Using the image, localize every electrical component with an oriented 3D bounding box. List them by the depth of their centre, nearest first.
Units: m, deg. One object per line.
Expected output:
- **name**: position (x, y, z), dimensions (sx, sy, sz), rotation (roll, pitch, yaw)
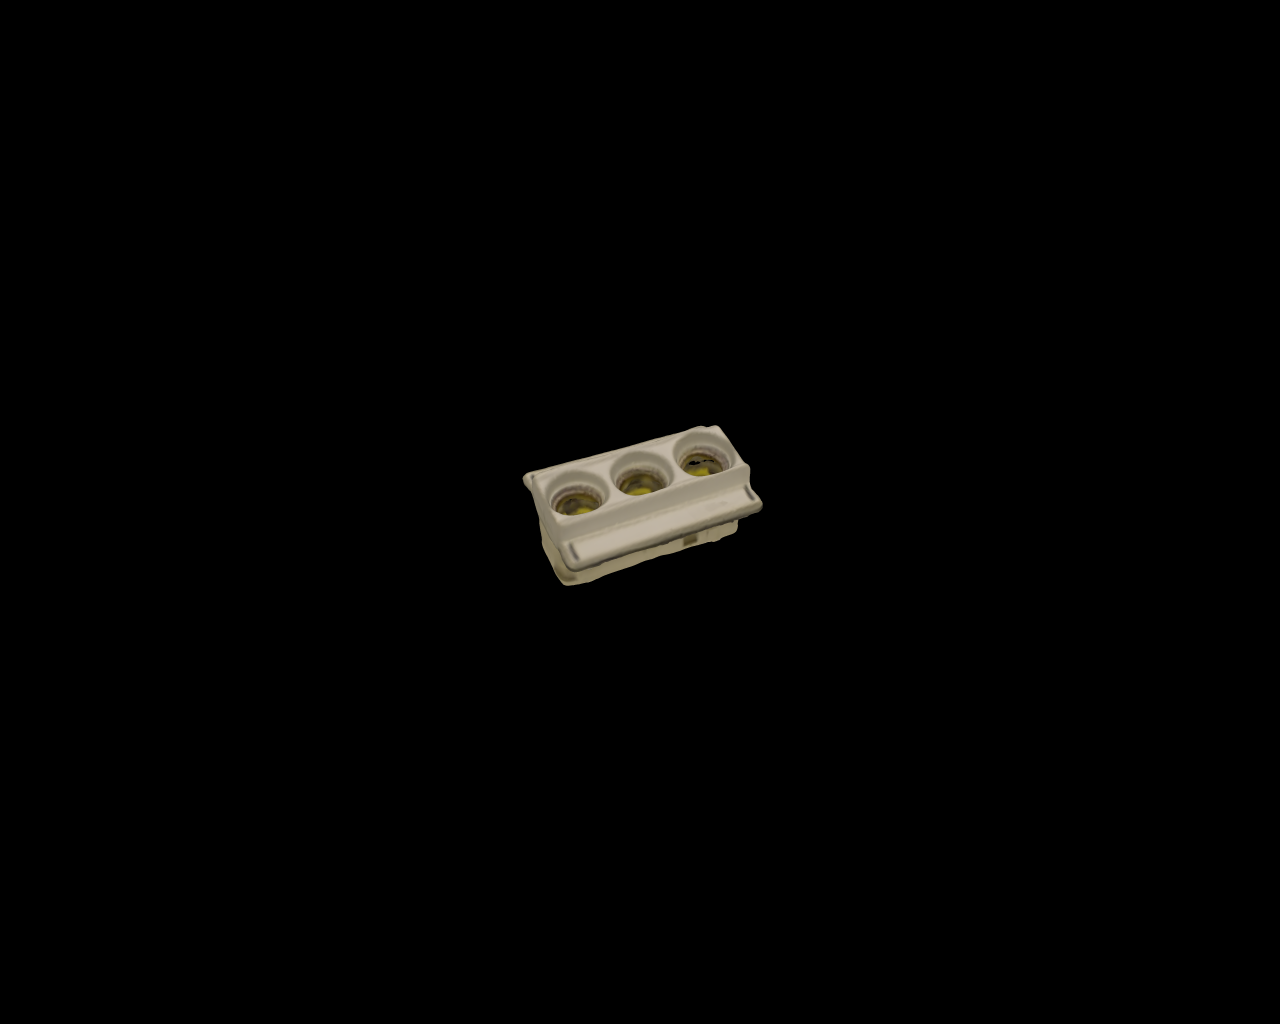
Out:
- **electrical component**: position (0.001, -0.003, 0.650), dimensions (0.121, 0.063, 0.079), rotation (-17, 48, -16)
